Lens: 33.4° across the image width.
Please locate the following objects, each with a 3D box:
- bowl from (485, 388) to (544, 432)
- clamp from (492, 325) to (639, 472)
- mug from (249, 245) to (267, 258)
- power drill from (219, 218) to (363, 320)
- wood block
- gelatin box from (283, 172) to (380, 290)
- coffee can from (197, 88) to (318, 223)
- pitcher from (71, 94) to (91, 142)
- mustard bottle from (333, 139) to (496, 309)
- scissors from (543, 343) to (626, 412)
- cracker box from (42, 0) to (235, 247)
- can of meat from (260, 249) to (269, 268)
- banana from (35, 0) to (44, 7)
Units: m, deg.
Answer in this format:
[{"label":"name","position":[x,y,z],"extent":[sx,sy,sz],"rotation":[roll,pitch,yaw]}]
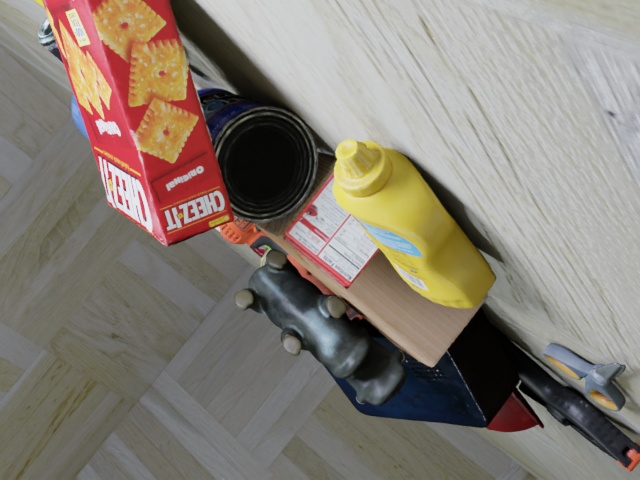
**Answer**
[{"label":"bowl","position":[0.193,0.171,1.257],"extent":[0.162,0.055,0.162],"rotation":[51,-174,-7]},{"label":"clamp","position":[0.259,0.172,1.152],"extent":[0.164,0.036,0.210],"rotation":[43,177,-42]},{"label":"mug","position":[-0.030,0.013,1.506],"extent":[0.117,0.081,0.093],"rotation":[37,174,18]},{"label":"power drill","position":[-0.007,0.001,1.111],"extent":[0.187,0.057,0.185],"rotation":[45,148,-4]},{"label":"wood block","position":[0.047,0.018,1.016],"extent":[0.206,0.091,0.090],"rotation":[41,174,-21]},{"label":"gelatin box","position":[0.023,-0.014,0.922],"extent":[0.073,0.089,0.030],"rotation":[38,173,4]},{"label":"coffee can","position":[-0.077,-0.080,0.972],"extent":[0.102,0.103,0.140],"rotation":[42,173,-29]},{"label":"pitcher","position":[-0.224,-0.136,1.337],"extent":[0.243,0.144,0.149],"rotation":[38,150,43]},{"label":"mustard bottle","position":[0.061,-0.018,0.806],"extent":[0.096,0.058,0.191],"rotation":[35,173,40]},{"label":"scissors","position":[0.231,0.109,0.937],"extent":[0.096,0.016,0.201],"rotation":[36,173,27]},{"label":"cracker box","position":[-0.157,-0.117,0.881],"extent":[0.164,0.072,0.214],"rotation":[29,137,60]},{"label":"can of meat","position":[-0.014,0.021,1.375],"extent":[0.084,0.102,0.057],"rotation":[30,172,46]},{"label":"banana","position":[-0.295,-0.276,1.173],"extent":[0.198,0.037,0.069],"rotation":[39,-167,16]}]
